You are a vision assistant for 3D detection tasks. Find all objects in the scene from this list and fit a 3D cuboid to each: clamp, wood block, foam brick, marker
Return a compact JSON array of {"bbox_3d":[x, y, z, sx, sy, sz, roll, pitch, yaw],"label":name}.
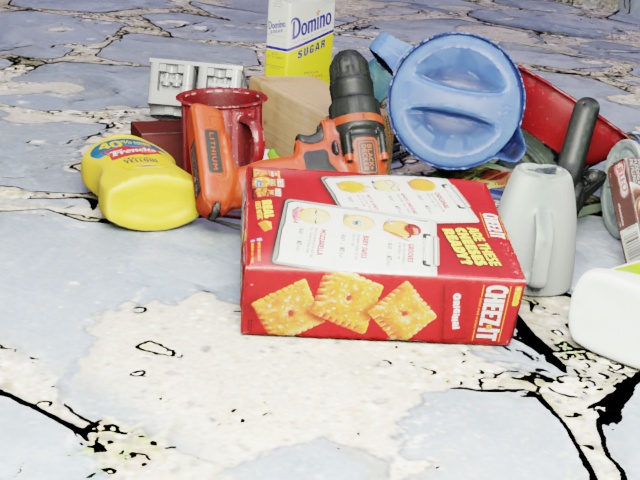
[{"bbox_3d":[0.246,-0.043,1.058,0.039,0.120,0.171,14,67,36],"label":"clamp"},{"bbox_3d":[-0.005,-0.127,1.244,0.090,0.090,0.206,-5,22,-26],"label":"wood block"},{"bbox_3d":[-0.169,-0.103,1.197,0.078,0.051,0.053,-4,23,-20],"label":"foam brick"},{"bbox_3d":[0.101,-0.114,1.337,0.020,0.020,0.120,16,23,29],"label":"marker"}]

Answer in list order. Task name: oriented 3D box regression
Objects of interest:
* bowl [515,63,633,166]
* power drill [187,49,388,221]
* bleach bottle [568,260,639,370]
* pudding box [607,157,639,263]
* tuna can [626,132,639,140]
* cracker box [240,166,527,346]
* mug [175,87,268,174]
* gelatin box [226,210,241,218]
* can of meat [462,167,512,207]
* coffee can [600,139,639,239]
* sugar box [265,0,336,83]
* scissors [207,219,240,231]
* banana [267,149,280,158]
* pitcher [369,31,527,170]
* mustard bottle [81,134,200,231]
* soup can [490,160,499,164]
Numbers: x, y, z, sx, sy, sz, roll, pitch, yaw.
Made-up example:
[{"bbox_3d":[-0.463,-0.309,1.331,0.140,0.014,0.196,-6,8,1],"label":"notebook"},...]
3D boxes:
[{"bbox_3d":[0.262,-0.128,1.166,0.162,0.055,0.162,32,11,-7],"label":"bowl"},{"bbox_3d":[-0.028,-0.093,1.004,0.187,0.184,0.057,-4,-16,-13],"label":"power drill"},{"bbox_3d":[0.312,0.042,0.895,0.103,0.068,0.250,22,24,35],"label":"bleach bottle"},{"bbox_3d":[0.326,-0.022,1.006,0.090,0.113,0.039,-3,-13,-18],"label":"pudding box"},{"bbox_3d":[0.358,-0.077,1.198,0.033,0.086,0.086,2,20,-13],"label":"tuna can"},{"bbox_3d":[0.042,0.012,0.873,0.213,0.072,0.164,4,31,-6],"label":"cracker box"},{"bbox_3d":[-0.092,-0.104,1.080,0.093,0.081,0.117,-15,25,-38],"label":"mug"},{"bbox_3d":[-0.070,-0.046,1.093,0.089,0.030,0.073,7,20,6],"label":"gelatin box"},{"bbox_3d":[0.191,-0.037,1.092,0.084,0.057,0.101,13,20,30],"label":"can of meat"},{"bbox_3d":[0.376,-0.049,1.101,0.140,0.103,0.103,2,20,-9],"label":"coffee can"},{"bbox_3d":[-0.027,-0.226,1.385,0.048,0.176,0.093,21,25,36],"label":"sugar box"},{"bbox_3d":[-0.007,0.001,0.999,0.096,0.016,0.202,-13,26,-44],"label":"scissors"},{"bbox_3d":[0.036,-0.046,1.065,0.198,0.037,0.069,21,39,-1],"label":"banana"},{"bbox_3d":[0.136,-0.143,1.138,0.145,0.149,0.242,-7,0,7],"label":"pitcher"},{"bbox_3d":[-0.190,-0.066,1.079,0.096,0.058,0.192,-5,22,-23],"label":"mustard bottle"},{"bbox_3d":[0.218,-0.136,1.353,0.069,0.068,0.102,13,22,22],"label":"soup can"}]
